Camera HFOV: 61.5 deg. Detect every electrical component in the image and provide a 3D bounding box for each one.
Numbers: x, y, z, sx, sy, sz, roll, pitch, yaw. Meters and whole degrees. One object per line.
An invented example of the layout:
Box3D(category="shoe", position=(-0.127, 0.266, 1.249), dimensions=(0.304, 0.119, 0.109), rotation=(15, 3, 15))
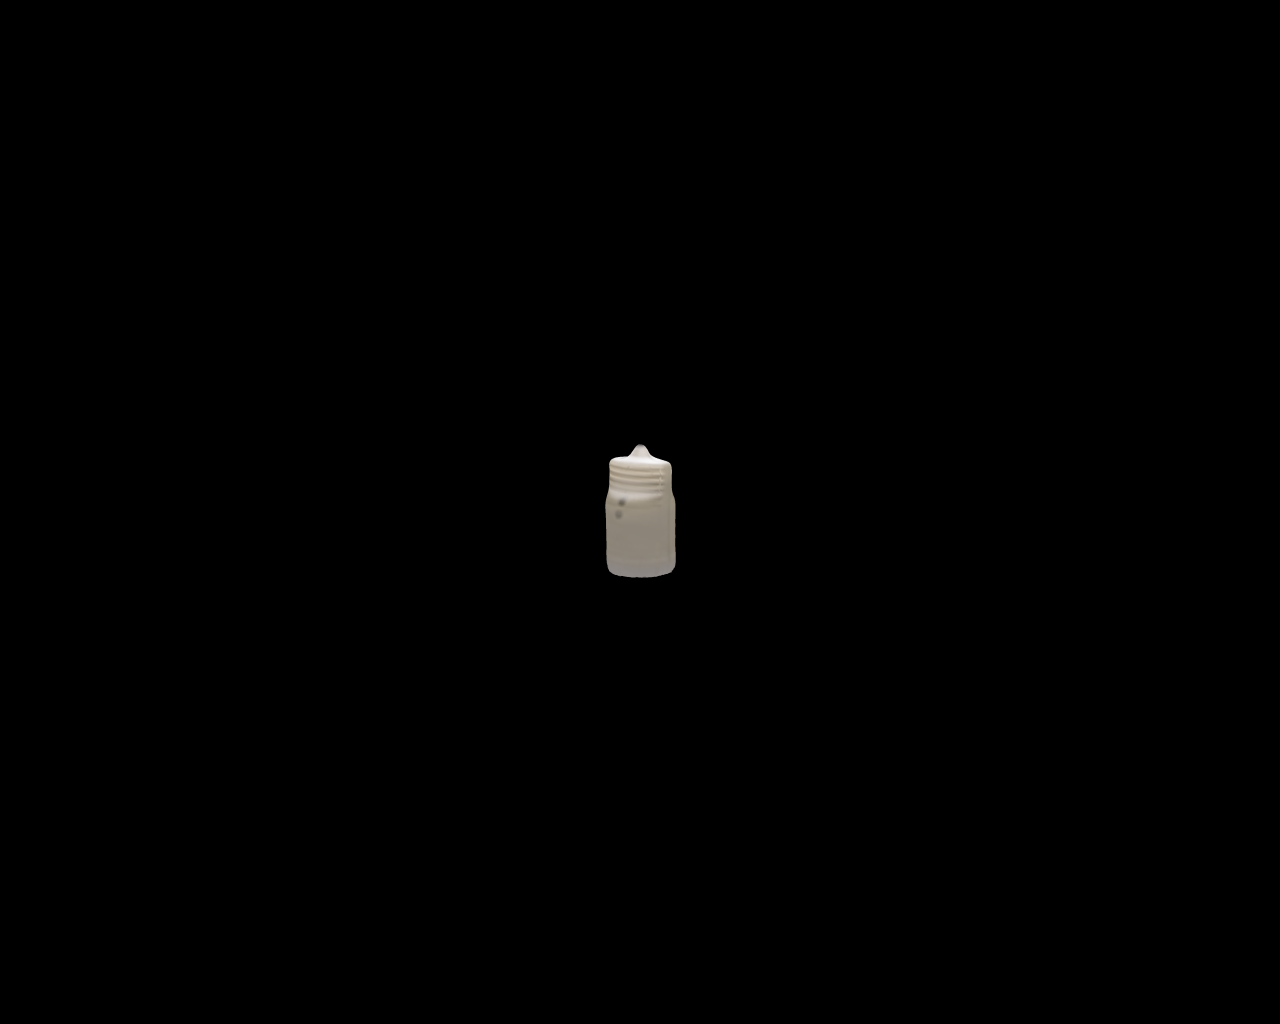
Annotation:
Box3D(category="electrical component", position=(0.001, -0.003, 0.650), dimensions=(0.043, 0.080, 0.043), rotation=(0, 11, 0))
